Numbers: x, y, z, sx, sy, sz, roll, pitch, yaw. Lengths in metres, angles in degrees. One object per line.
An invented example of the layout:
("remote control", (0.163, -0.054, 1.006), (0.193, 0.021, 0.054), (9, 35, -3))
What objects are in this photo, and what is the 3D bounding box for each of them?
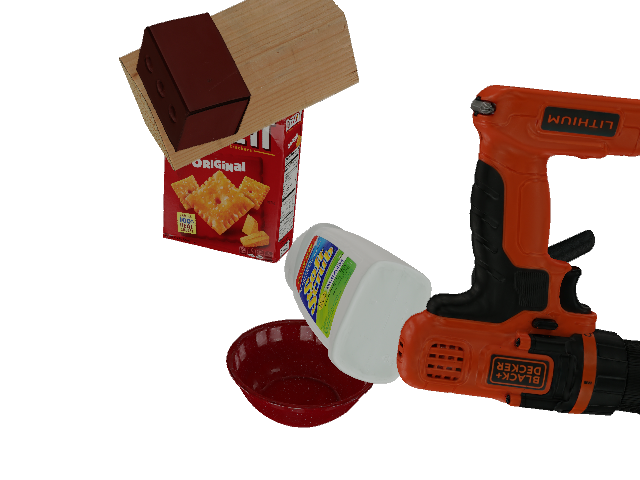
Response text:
("clamp", (0.200, 0.021, 1.121), (0.120, 0.039, 0.171), (25, 48, 27))
("foam brick", (-0.092, -0.114, 0.766), (0.051, 0.078, 0.053), (-19, -20, -25))
("bleach bottle", (0.014, 0.043, 0.954), (0.068, 0.102, 0.251), (22, 3, -19))
("bowl", (-0.020, 0.150, 1.143), (0.162, 0.055, 0.162), (3, 29, -2))
("power drill", (0.145, 0.009, 0.617), (0.184, 0.188, 0.057), (7, 8, -4))
("wood block", (-0.077, -0.166, 1.047), (0.206, 0.091, 0.090), (-27, 48, -10))
("cracker box", (-0.114, -0.090, 1.362), (0.164, 0.214, 0.072), (14, 29, 15))
